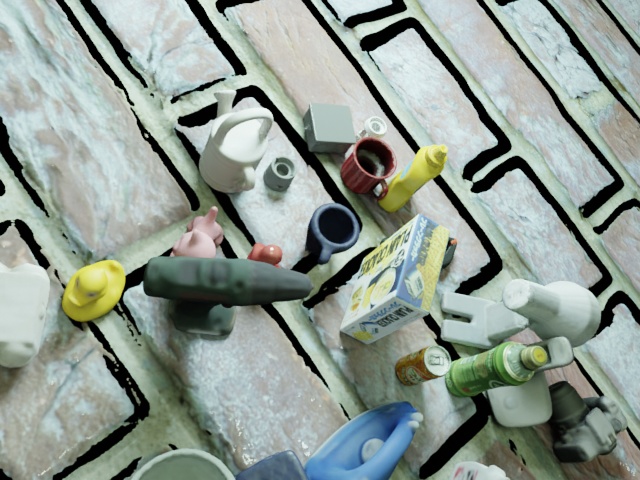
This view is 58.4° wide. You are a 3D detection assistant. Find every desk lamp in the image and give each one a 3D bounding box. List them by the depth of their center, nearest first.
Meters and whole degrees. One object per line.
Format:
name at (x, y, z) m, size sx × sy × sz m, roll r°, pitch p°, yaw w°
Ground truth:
desk lamp at (0.362, 0.136, 1.046) m, size 0.204 × 0.213 × 0.118 m, roll 12°, pitch 64°, yaw -18°

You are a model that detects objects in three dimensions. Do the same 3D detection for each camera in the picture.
camera at (0.497, 0.330, 1.085) m, size 0.143 × 0.100 × 0.137 m, roll -27°, pitch 80°, yaw -30°

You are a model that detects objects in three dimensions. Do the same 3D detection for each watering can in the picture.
watering can at (-0.144, -0.172, 0.974) m, size 0.101 × 0.193 × 0.173 m, roll -37°, pitch 86°, yaw -31°

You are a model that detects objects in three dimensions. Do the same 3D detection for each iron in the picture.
iron at (0.090, 0.329, 0.888) m, size 0.259 × 0.141 × 0.118 m, roll -38°, pitch 86°, yaw -31°

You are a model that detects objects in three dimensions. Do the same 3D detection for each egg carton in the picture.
egg carton at (-0.441, 0.103, 0.800) m, size 0.107 × 0.069 × 0.150 m, roll 5°, pitch 66°, yaw -21°

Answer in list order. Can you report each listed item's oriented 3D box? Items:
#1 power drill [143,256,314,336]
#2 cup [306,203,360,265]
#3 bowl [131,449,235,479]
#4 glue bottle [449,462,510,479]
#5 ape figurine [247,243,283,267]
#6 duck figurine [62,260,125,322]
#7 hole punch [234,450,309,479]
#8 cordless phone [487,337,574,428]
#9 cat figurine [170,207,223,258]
power drill at (-0.148, 0.081, 0.854) m, size 0.230 × 0.208 × 0.075 m, roll 9°, pitch 65°, yaw -20°
cup at (0.009, 0.004, 1.021) m, size 0.092 × 0.094 × 0.118 m, roll 24°, pitch 61°, yaw -12°
bowl at (-0.195, 0.377, 0.784) m, size 0.168 × 0.074 × 0.167 m, roll 9°, pitch 65°, yaw -19°
glue bottle at (0.265, 0.394, 0.917) m, size 0.037 × 0.173 × 0.078 m, roll 32°, pitch 59°, yaw -7°
ape figurine at (-0.089, 0.037, 0.966) m, size 0.076 × 0.092 × 0.078 m, roll -16°, pitch 75°, yaw -28°
duck figurine at (-0.335, 0.066, 0.852) m, size 0.077 × 0.086 × 0.105 m, roll 40°, pitch 59°, yaw -2°
hole punch at (-0.066, 0.374, 0.831) m, size 0.101 × 0.091 × 0.108 m, roll -20°, pitch 77°, yaw -29°
cordless phone at (0.382, 0.252, 1.021) m, size 0.094 × 0.184 × 0.147 m, roll -2°, pitch 69°, yaw -24°
cat figurine at (-0.194, 0.003, 0.921) m, size 0.067 × 0.117 × 0.128 m, roll 26°, pitch 60°, yaw -11°
